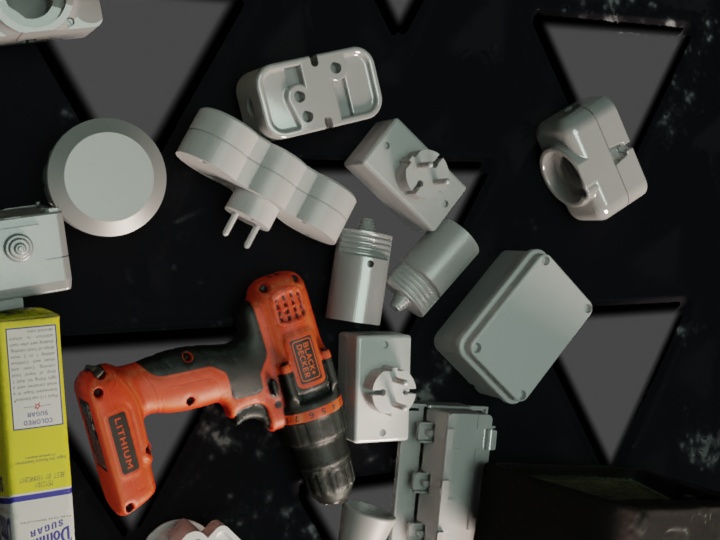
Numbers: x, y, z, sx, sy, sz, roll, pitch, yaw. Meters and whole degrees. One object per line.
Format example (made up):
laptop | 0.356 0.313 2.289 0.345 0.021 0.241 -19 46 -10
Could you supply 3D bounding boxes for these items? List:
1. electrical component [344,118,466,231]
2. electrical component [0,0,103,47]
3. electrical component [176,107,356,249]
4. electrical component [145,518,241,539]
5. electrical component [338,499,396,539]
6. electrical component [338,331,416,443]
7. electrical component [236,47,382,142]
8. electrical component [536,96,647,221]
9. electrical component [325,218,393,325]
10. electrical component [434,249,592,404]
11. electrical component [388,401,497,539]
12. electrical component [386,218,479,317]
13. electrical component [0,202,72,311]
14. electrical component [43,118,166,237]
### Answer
electrical component | 0.044 -0.074 0.836 0.083 0.076 0.047 43 75 -20
electrical component | -0.224 -0.180 0.718 0.089 0.056 0.050 -12 97 -24
electrical component | -0.075 -0.053 0.794 0.138 0.052 0.073 31 79 -23
electrical component | -0.127 0.213 0.778 0.078 0.057 0.058 -46 109 -16
electrical component | -0.002 0.219 0.846 0.044 0.044 0.065 17 90 -25
electrical component | 0.018 0.092 0.831 0.047 0.076 0.083 1 92 -25
electrical component | -0.040 -0.130 0.803 0.095 0.059 0.053 -17 99 -23
electrical component | 0.194 -0.092 0.917 0.059 0.054 0.095 -32 105 -21
electrical component | 0.000 0.000 0.836 0.043 0.043 0.081 9 88 -25
electrical component | 0.128 0.045 0.890 0.078 0.057 0.113 46 74 -20
electrical component | 0.070 0.170 0.865 0.079 0.063 0.121 6 90 -25
electrical component | 0.054 0.001 0.861 0.081 0.043 0.043 -48 110 -16
electrical component | -0.227 -0.008 0.701 0.062 0.096 0.061 -10 100 -25
electrical component | -0.179 -0.063 0.746 0.080 0.051 0.080 -1 92 -25
